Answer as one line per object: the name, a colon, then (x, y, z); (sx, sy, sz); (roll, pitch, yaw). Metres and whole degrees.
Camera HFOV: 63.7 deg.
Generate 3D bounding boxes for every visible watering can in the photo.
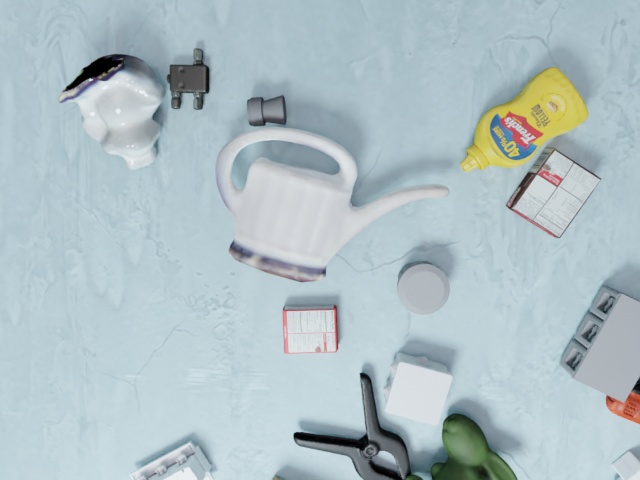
watering can: (0.002, -0.039, 0.776); (0.348, 0.105, 0.223); (17, 99, 0)

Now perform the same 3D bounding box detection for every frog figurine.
frog figurine: (-0.293, -0.195, 0.784); (0.137, 0.125, 0.156); (-34, 132, -2)
